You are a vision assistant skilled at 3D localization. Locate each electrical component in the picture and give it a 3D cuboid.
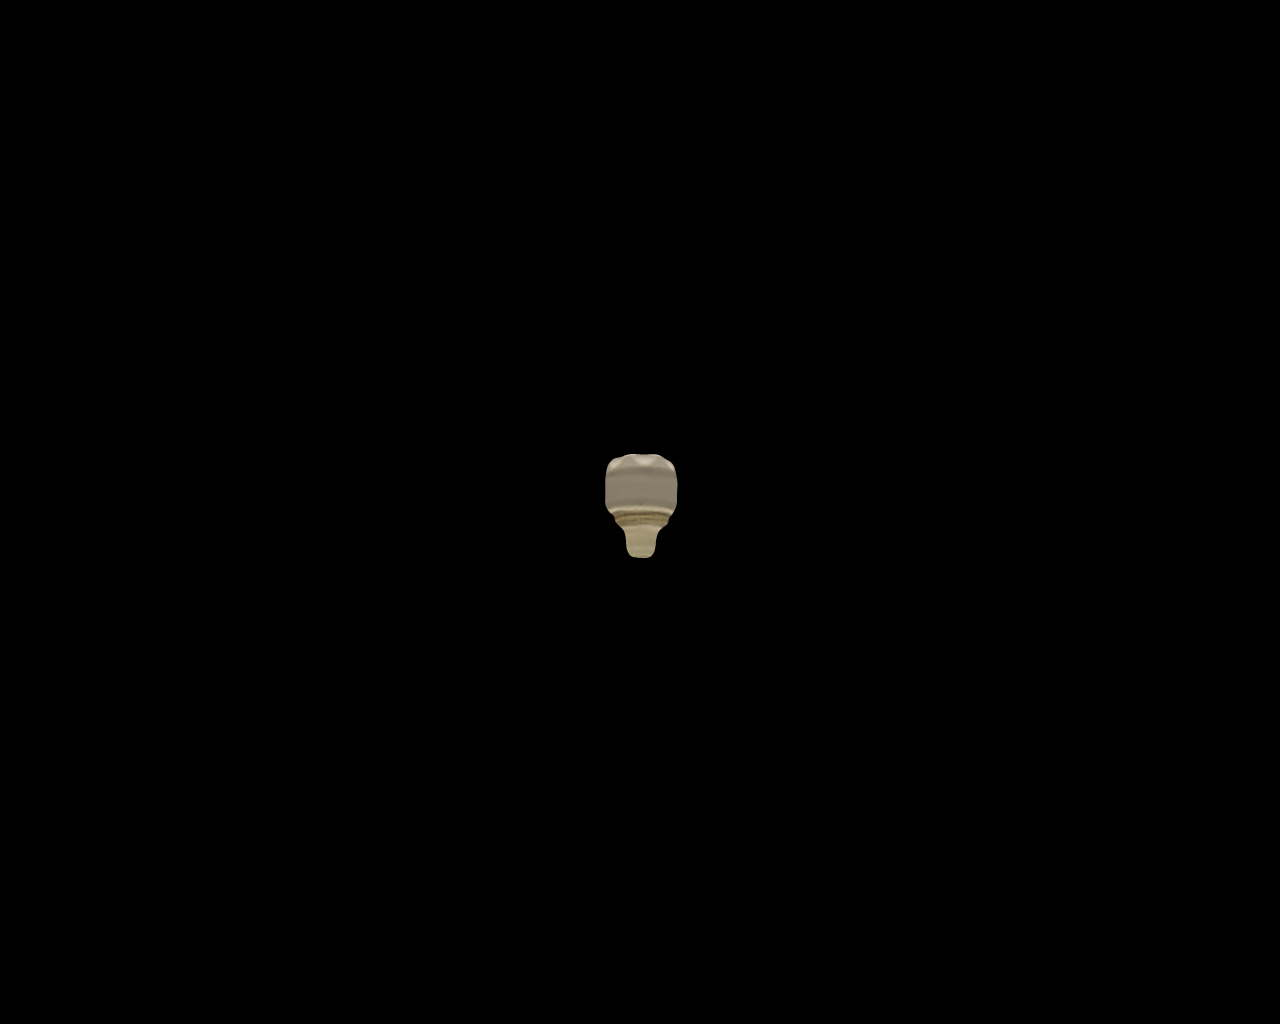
[{"bbox_3d":[0.001,-0.003,0.650,0.043,0.062,0.043,0,-10,0],"label":"electrical component"}]
